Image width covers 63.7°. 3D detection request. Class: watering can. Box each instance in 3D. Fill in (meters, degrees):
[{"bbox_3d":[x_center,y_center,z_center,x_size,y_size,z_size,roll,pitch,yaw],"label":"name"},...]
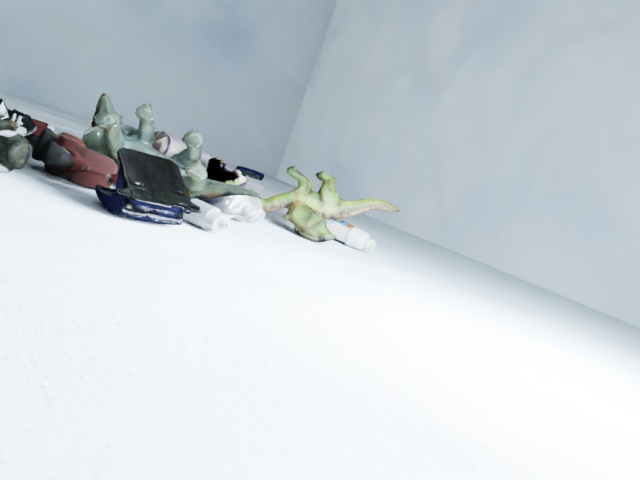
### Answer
[{"bbox_3d":[-0.519,-0.303,1.827,0.223,0.104,0.348,20,-6,-42],"label":"watering can"}]

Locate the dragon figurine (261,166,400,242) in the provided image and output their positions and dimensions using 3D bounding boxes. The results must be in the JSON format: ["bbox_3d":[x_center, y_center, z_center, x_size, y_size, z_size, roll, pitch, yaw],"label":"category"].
[{"bbox_3d":[0.004,-0.066,1.318,0.410,0.119,0.249,11,39,1],"label":"dragon figurine"}]

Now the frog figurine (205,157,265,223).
[{"bbox_3d":[-0.192,-0.079,1.099,0.138,0.125,0.156,13,-34,25],"label":"frog figurine"}]
